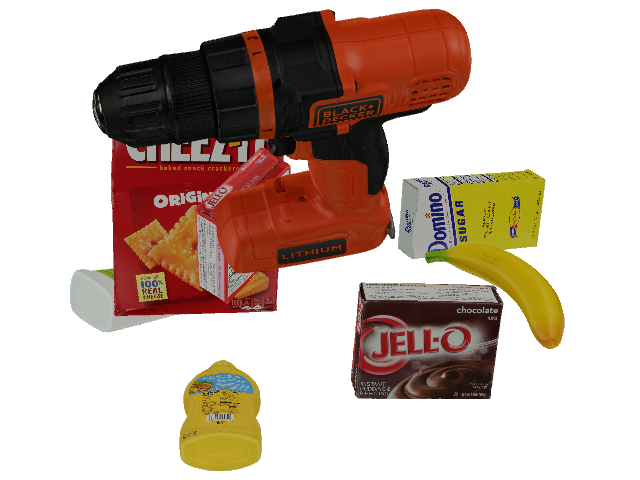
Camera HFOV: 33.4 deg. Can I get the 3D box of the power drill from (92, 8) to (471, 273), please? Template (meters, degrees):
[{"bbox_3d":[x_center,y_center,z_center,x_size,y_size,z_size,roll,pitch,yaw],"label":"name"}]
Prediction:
[{"bbox_3d":[-0.021,-0.046,0.575,0.184,0.057,0.188,-9,-24,-8],"label":"power drill"}]

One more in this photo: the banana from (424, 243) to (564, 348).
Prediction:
[{"bbox_3d":[0.188,0.047,1.063,0.069,0.037,0.198,-33,37,-16],"label":"banana"}]

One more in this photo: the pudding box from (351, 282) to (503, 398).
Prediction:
[{"bbox_3d":[0.084,0.080,0.854,0.113,0.090,0.039,0,27,-6],"label":"pudding box"}]

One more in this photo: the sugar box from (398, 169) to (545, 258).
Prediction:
[{"bbox_3d":[0.185,-0.033,1.306,0.176,0.093,0.048,-7,23,-21],"label":"sugar box"}]

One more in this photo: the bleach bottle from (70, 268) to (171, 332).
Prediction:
[{"bbox_3d":[-0.210,0.064,1.469,0.250,0.068,0.103,-10,26,-44],"label":"bleach bottle"}]

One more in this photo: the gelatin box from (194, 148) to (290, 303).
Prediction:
[{"bbox_3d":[-0.054,-0.010,0.747,0.030,0.089,0.073,30,56,20],"label":"gelatin box"}]

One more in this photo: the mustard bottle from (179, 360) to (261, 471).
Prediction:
[{"bbox_3d":[-0.122,0.206,1.325,0.096,0.058,0.191,-2,26,-3],"label":"mustard bottle"}]

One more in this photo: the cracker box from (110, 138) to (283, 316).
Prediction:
[{"bbox_3d":[-0.120,-0.035,1.040,0.164,0.214,0.072,0,21,-10],"label":"cracker box"}]
